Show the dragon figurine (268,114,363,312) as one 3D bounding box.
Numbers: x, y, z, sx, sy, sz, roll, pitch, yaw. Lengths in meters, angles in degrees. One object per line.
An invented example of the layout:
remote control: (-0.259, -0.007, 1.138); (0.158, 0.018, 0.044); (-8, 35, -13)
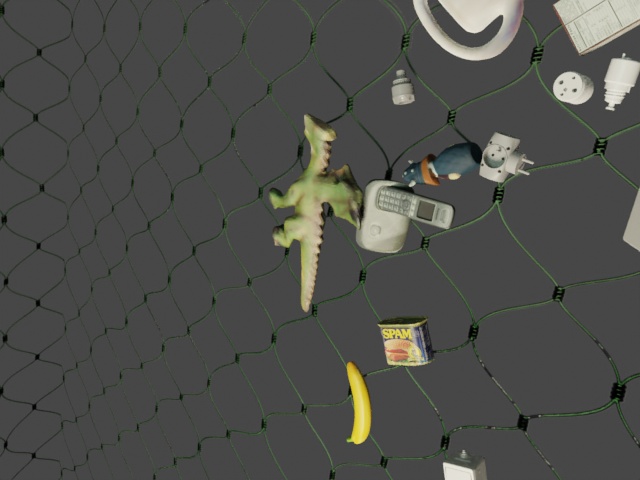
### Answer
dragon figurine: (0.003, -0.054, 1.066); (0.241, 0.123, 0.411); (-13, 85, 59)

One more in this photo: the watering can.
watering can: (0.235, -0.471, 0.861); (0.221, 0.104, 0.352); (-40, 69, 36)
